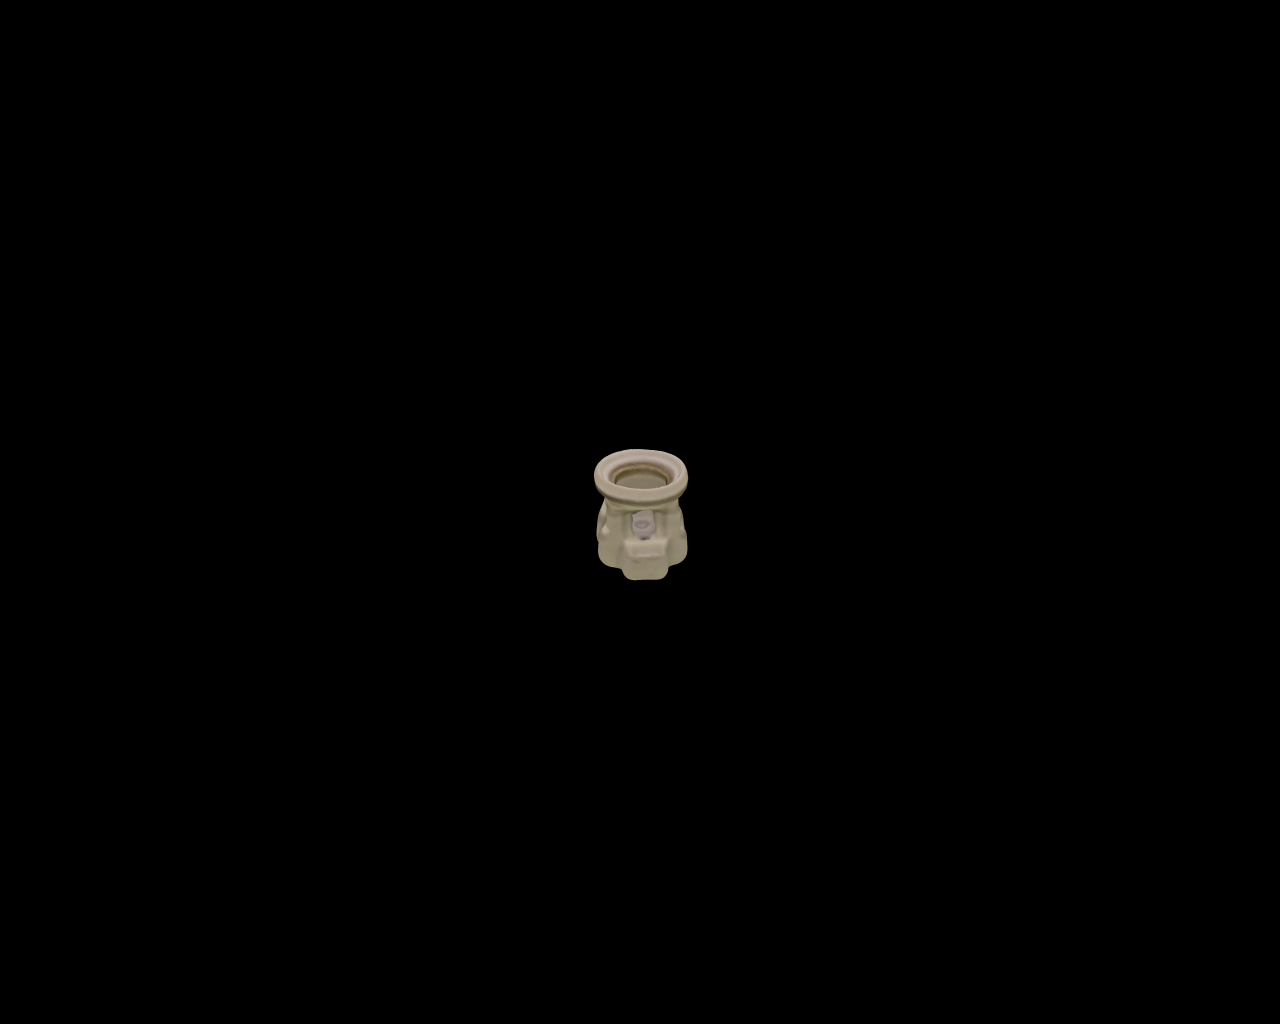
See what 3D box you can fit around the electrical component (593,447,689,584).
[{"bbox_3d":[0.001,-0.003,0.650,0.058,0.056,0.078,-2,31,-3],"label":"electrical component"}]
